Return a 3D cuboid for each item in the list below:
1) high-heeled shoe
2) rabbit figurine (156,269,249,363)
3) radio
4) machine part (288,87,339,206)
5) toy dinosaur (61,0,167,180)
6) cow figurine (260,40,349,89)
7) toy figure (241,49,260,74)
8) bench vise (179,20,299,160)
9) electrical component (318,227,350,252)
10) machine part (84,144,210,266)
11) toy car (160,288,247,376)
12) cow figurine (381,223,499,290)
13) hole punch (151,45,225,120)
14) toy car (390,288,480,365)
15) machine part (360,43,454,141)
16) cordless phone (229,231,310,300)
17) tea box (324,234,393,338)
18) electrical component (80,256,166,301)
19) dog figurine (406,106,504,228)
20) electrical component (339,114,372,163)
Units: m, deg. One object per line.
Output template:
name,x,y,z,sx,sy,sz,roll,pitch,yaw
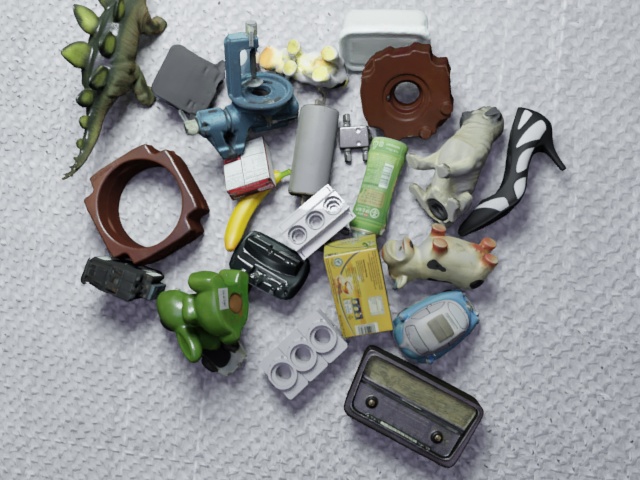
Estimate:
high-heeled shoe,0.322,-0.126,0.975,0.249,0.086,0.145,-36,75,5
rabbit figurine,-0.216,0.131,0.973,0.170,0.121,0.159,-7,96,29
radio,0.163,0.300,0.978,0.230,0.073,0.131,27,92,8
machine part,-0.011,-0.164,1.017,0.079,0.079,0.243,8,88,8
toy dinosaur,-0.397,-0.331,1.015,0.105,0.198,0.471,8,87,11
cow figurine,-0.029,-0.331,1.027,0.168,0.098,0.068,19,94,27
toy figure,-0.152,-0.323,1.054,0.064,0.058,0.154,0,89,46
bench vise,-0.142,-0.268,0.957,0.224,0.240,0.129,-8,48,-13
electrical component,-0.003,-0.004,1.025,0.102,0.045,0.078,22,92,8
machine part,-0.336,-0.067,1.053,0.201,0.087,0.201,-31,84,7
toy car,-0.232,0.179,1.046,0.202,0.056,0.073,42,100,8
cow figurine,0.206,0.040,0.969,0.195,0.085,0.127,13,127,-4
hole punch,-0.262,-0.308,1.061,0.115,0.092,0.142,28,89,-21
toy car,0.209,0.158,0.964,0.162,0.103,0.109,-30,86,7
machine part,0.155,-0.262,0.966,0.179,0.056,0.179,7,124,10
cordless phone,-0.117,0.089,1.031,0.147,0.089,0.184,29,103,7
tea box,0.070,0.084,0.971,0.098,0.068,0.169,-9,111,6
electrical component,-0.370,0.076,1.037,0.134,0.115,0.058,19,93,10
dog figurine,0.269,-0.133,0.980,0.190,0.172,0.121,-35,48,-20
electrical component,0.068,-0.197,1.034,0.063,0.021,0.094,-3,91,8
